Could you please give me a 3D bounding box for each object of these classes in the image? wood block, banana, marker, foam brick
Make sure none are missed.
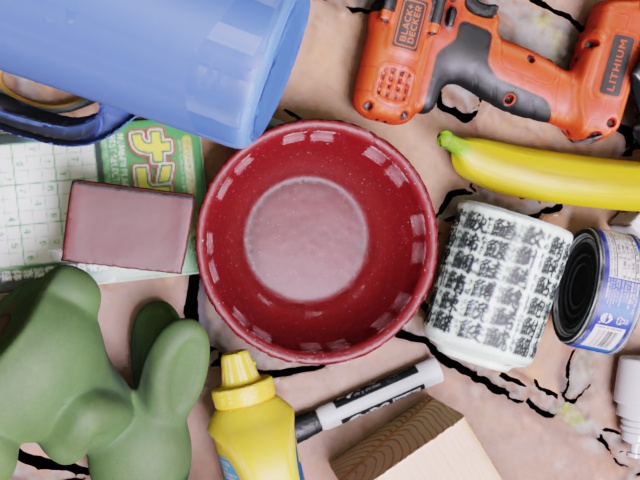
[{"bbox_3d":[0.103,0.222,0.727,0.090,0.090,0.206,-33,96,-7],"label":"wood block"},{"bbox_3d":[0.176,-0.042,0.735,0.198,0.069,0.037,9,92,4],"label":"banana"},{"bbox_3d":[0.029,0.114,0.748,0.121,0.020,0.020,-22,95,-8],"label":"marker"},{"bbox_3d":[-0.123,-0.009,0.688,0.078,0.053,0.051,7,92,-9],"label":"foam brick"}]

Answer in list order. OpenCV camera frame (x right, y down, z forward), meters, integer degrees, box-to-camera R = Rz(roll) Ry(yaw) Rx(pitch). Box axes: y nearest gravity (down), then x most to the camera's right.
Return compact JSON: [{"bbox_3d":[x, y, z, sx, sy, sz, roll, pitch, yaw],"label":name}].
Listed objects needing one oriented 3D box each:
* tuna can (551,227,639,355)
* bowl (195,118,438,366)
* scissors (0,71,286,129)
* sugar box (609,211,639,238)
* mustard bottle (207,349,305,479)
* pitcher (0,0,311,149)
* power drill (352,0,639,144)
[{"bbox_3d":[0.192,0.034,0.738,0.033,0.086,0.086,12,90,-8],"label":"tuna can"},{"bbox_3d":[-0.005,0.001,0.721,0.162,0.055,0.162,0,92,-9],"label":"bowl"},{"bbox_3d":[-0.116,-0.120,0.713,0.201,0.016,0.096,2,88,-5],"label":"scissors"},{"bbox_3d":[0.305,-0.042,0.775,0.093,0.048,0.176,43,84,-7],"label":"sugar box"},{"bbox_3d":[-0.034,0.166,0.700,0.058,0.096,0.191,-14,94,-10],"label":"mustard bottle"},{"bbox_3d":[-0.137,-0.136,0.637,0.243,0.149,0.145,22,73,2],"label":"pitcher"},{"bbox_3d":[0.127,-0.154,0.738,0.187,0.057,0.184,14,93,-6],"label":"power drill"}]
